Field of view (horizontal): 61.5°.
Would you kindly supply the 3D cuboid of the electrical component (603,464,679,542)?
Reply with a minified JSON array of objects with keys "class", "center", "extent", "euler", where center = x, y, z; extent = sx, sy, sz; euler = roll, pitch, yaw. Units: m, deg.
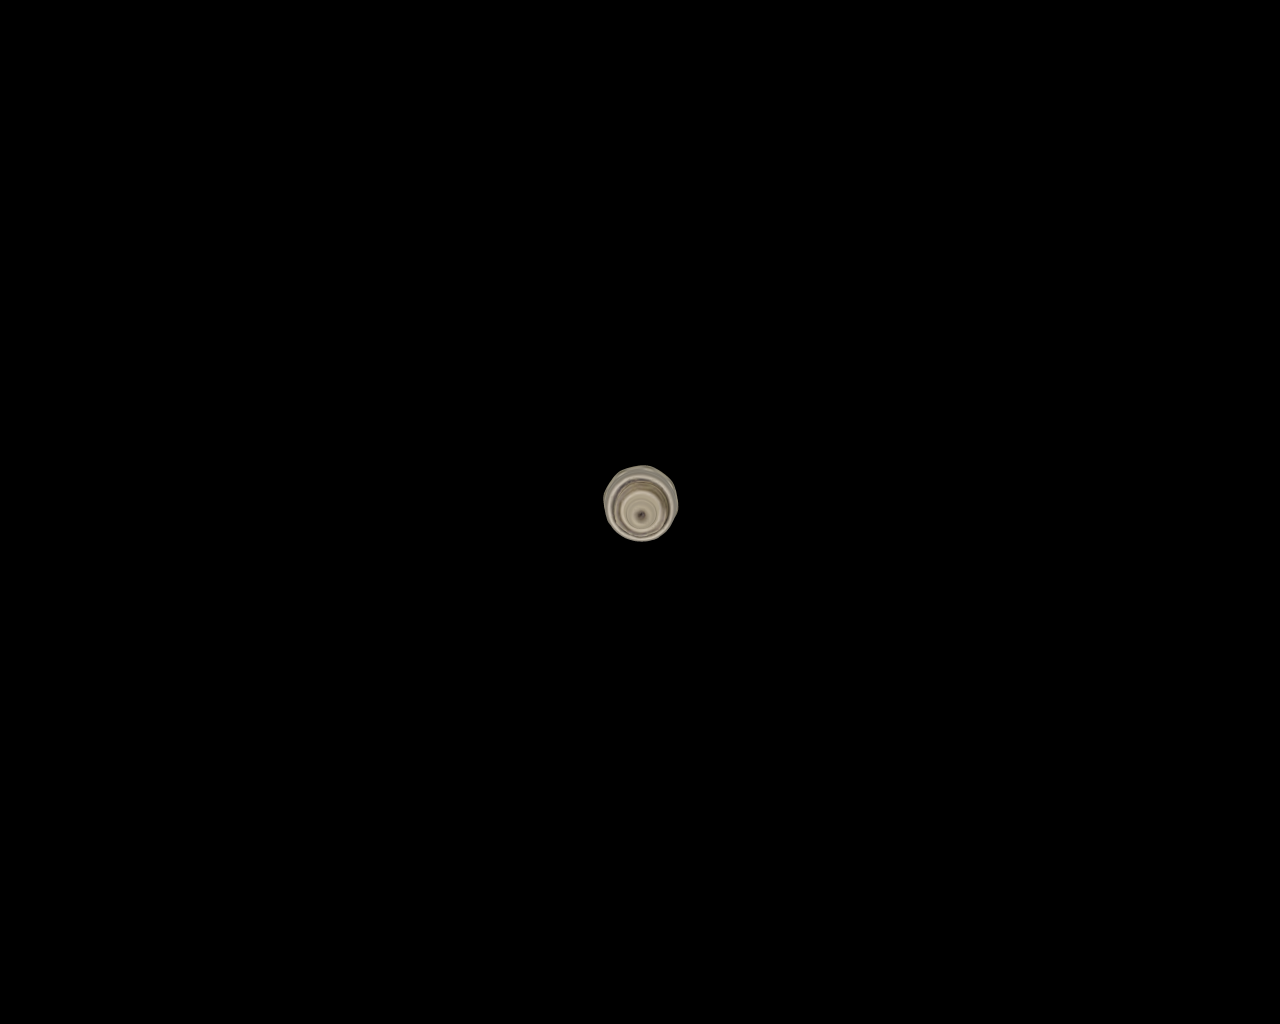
[{"class":"electrical component","center":[0.001,-0.003,0.650],"extent":[0.048,0.048,0.062],"euler":[0,9,0]}]
